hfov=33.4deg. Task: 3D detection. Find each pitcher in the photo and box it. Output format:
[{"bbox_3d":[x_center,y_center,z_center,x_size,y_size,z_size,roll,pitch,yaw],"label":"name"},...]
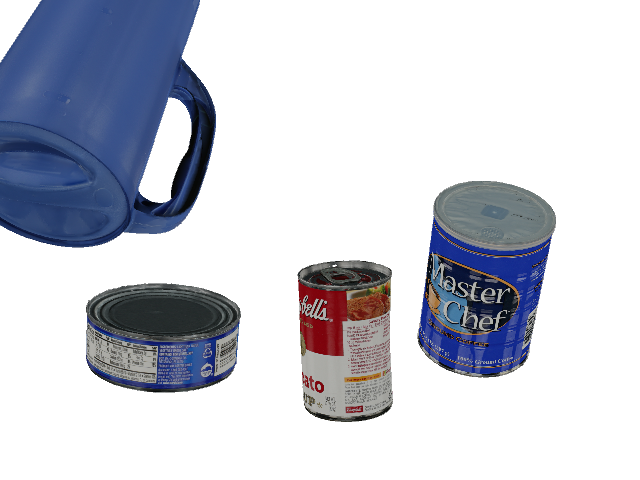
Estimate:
[{"bbox_3d":[-0.162,-0.120,0.805,0.145,0.242,0.149,-4,-40,25],"label":"pitcher"}]

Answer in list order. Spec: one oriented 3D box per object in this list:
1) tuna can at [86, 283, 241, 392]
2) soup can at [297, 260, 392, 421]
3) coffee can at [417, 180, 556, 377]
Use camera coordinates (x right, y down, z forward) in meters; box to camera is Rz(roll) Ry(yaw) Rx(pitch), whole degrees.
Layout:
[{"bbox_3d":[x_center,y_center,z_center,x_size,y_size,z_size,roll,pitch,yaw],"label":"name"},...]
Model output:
[{"bbox_3d":[-0.088,0.054,0.599,0.086,0.034,0.086,5,16,-2],"label":"tuna can"},{"bbox_3d":[0.019,0.072,0.776,0.068,0.102,0.068,-2,14,0],"label":"soup can"},{"bbox_3d":[0.143,0.033,0.932,0.103,0.140,0.103,2,33,-2],"label":"coffee can"}]
